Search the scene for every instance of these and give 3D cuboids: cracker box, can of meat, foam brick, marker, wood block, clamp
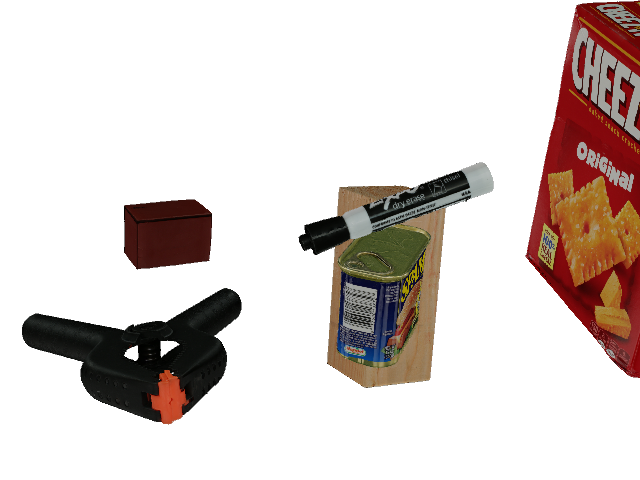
[{"bbox_3d":[0.221,-0.037,0.742,0.072,0.214,0.164,-6,33,-16],"label":"cracker box"},{"bbox_3d":[0.050,0.043,0.868,0.057,0.084,0.102,12,26,17],"label":"can of meat"},{"bbox_3d":[-0.154,-0.008,1.070,0.078,0.051,0.053,-6,21,-23],"label":"foam brick"},{"bbox_3d":[0.045,-0.018,0.635,0.121,0.020,0.020,-20,3,-8],"label":"marker"},{"bbox_3d":[0.071,0.048,1.187,0.090,0.206,0.091,-3,14,-29],"label":"wood block"},{"bbox_3d":[-0.109,0.073,0.733,0.164,0.036,0.210,-10,14,-21],"label":"clamp"}]
